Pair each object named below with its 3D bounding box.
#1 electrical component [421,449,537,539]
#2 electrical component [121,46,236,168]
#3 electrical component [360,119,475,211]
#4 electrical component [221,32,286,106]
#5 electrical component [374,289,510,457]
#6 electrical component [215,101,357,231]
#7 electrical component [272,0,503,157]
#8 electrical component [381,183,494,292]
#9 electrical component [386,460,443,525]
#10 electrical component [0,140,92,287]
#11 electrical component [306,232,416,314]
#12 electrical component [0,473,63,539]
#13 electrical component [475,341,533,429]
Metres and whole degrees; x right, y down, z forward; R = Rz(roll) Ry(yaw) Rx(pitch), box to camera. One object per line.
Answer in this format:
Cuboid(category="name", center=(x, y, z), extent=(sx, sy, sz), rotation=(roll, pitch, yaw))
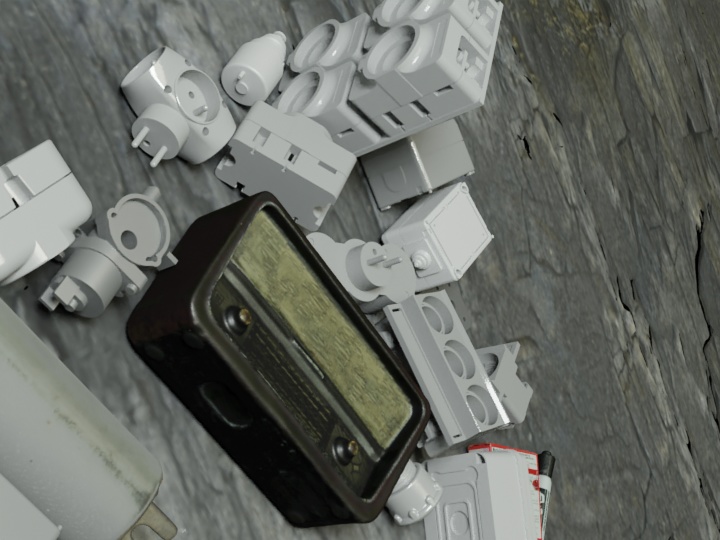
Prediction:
Cuboid(category="electrical component", center=(0.100, 0.209, 0.895), extent=(0.057, 0.078, 0.113), rotation=(9, 70, -44))
Cuboid(category="electrical component", center=(-0.136, -0.106, 0.767), extent=(0.077, 0.044, 0.079), rotation=(49, 46, -26))
Cuboid(category="electrical component", center=(0.054, -0.101, 0.970), extent=(0.096, 0.062, 0.061), rotation=(-27, 97, -50))
Cuboid(category="electrical component", center=(-0.080, -0.164, 0.857), extent=(0.040, 0.040, 0.078), rotation=(50, 44, -24))
Cuboid(category="electrical component", center=(0.062, 0.086, 0.883), extent=(0.079, 0.063, 0.121), rotation=(-7, 66, -50))
Cuboid(category="electrical component", center=(-0.055, -0.082, 0.823), extent=(0.089, 0.050, 0.055), rotation=(30, 50, -6))
Cuboid(category="electrical component", center=(0.012, -0.155, 0.844), extent=(0.060, 0.186, 0.105), rotation=(39, 50, -33))
Cuboid(category="electrical component", center=(0.063, -0.025, 0.953), extent=(0.061, 0.061, 0.096), rotation=(60, 41, -14))
Cuboid(category="electrical component", center=(0.032, 0.169, 0.860), extent=(0.062, 0.048, 0.048), rotation=(52, 43, -13))
Cuboid(category="electrical component", center=(-0.211, -0.029, 0.644), extent=(0.059, 0.054, 0.095), rotation=(60, 41, -15))
Cuboid(category="electrical component", center=(0.000, 0.000, 0.860), extent=(0.138, 0.074, 0.052), rotation=(7, 70, -48))
Cuboid(category="electrical component", center=(-0.213, 0.144, 0.572), extent=(0.096, 0.062, 0.061), rotation=(52, 43, -22))
Cuboid(category="electrical component", center=(0.126, 0.108, 0.990), extent=(0.063, 0.042, 0.081), rotation=(51, 45, -26))
